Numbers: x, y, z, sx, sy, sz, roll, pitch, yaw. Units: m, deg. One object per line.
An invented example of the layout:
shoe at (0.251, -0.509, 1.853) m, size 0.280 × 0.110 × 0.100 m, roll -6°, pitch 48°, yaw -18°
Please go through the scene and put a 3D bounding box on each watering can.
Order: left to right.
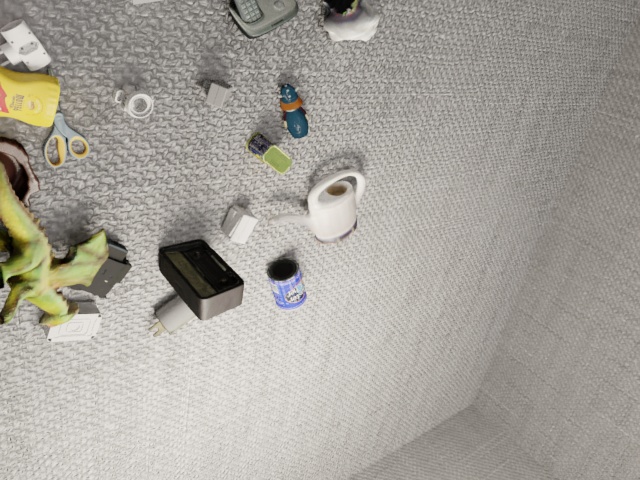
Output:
watering can at (0.005, -0.078, 1.542) m, size 0.351 × 0.105 × 0.219 m, roll -32°, pitch 135°, yaw -23°

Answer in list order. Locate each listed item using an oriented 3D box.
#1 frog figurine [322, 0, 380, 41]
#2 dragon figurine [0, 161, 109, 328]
frog figurine at (0.086, -0.540, 1.292) m, size 0.137 × 0.125 × 0.157 m, roll -21°, pitch 151°, yaw 15°
dragon figurine at (-0.555, 0.024, 1.056) m, size 0.244 × 0.123 × 0.403 m, roll -13°, pitch 127°, yaw -52°
